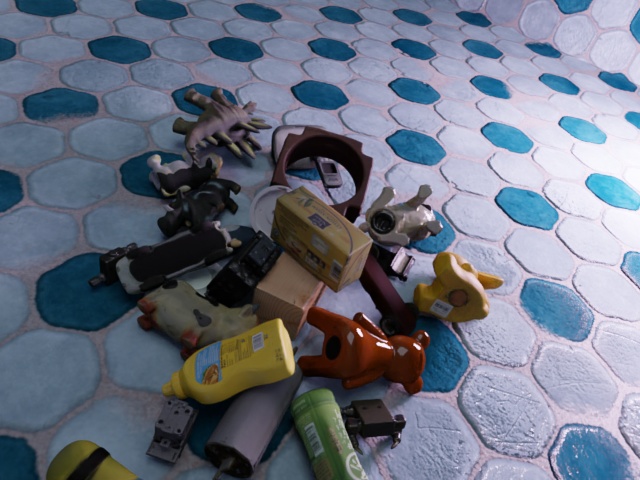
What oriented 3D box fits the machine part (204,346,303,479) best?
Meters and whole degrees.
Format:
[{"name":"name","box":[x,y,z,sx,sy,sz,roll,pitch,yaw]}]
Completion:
[{"name":"machine part","box":[-0.091,0.245,0.771,0.079,0.079,0.243,24,43,8]}]

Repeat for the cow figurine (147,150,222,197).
[{"name":"cow figurine","box":[-0.272,-0.141,1.140,0.167,0.068,0.098,-18,51,-32]}]

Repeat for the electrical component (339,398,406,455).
[{"name":"electrical component","box":[0.077,0.280,0.813,0.102,0.045,0.078,-1,16,-22]}]

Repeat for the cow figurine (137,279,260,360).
[{"name":"cow figurine","box":[-0.183,0.131,0.866,0.195,0.085,0.127,30,49,16]}]

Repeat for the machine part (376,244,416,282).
[{"name":"machine part","box":[0.124,0.031,1.102,0.139,0.039,0.084,26,50,8]}]

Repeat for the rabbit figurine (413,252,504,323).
[{"name":"rabbit figurine","box":[0.271,0.076,1.046,0.162,0.121,0.173,17,23,-3]}]

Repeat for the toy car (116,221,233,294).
[{"name":"toy car","box":[-0.247,0.028,0.928,0.202,0.056,0.073,-24,85,-25]}]

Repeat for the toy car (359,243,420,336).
[{"name":"toy car","box":[0.105,0.087,0.987,0.089,0.053,0.202,-23,74,-48]}]

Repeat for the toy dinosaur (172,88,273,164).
[{"name":"toy dinosaur","box":[-0.225,-0.261,1.226,0.199,0.105,0.471,25,29,6]}]

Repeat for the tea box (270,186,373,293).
[{"name":"tea box","box":[-0.002,-0.003,0.917,0.068,0.098,0.170,-29,59,-38]}]

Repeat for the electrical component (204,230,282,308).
[{"name":"electrical component","box":[-0.128,0.048,0.926,0.058,0.134,0.115,42,41,-9]}]

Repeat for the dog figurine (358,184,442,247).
[{"name":"dog figurine","box":[0.165,-0.030,1.121,0.172,0.190,0.121,-2,79,4]}]

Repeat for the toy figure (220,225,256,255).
[{"name":"toy figure","box":[-0.198,0.003,1.016,0.154,0.064,0.058,-4,73,-26]}]

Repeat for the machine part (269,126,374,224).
[{"name":"machine part","box":[0.003,-0.130,1.157,0.201,0.087,0.201,15,64,0]}]

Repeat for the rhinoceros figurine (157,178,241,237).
[{"name":"rhinoceros figurine","box":[-0.239,-0.067,1.067,0.112,0.073,0.190,29,43,12]}]

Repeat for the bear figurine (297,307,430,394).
[{"name":"bear figurine","box":[0.080,0.183,0.882,0.195,0.120,0.132,16,-10,-39]}]

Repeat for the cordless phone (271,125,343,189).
[{"name":"cordless phone","box":[-0.031,-0.182,1.256,0.146,0.088,0.184,-4,52,-22]}]

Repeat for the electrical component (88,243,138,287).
[{"name":"electrical component","box":[-0.353,0.043,0.918,0.021,0.063,0.094,37,47,21]}]

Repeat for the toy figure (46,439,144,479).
[{"name":"toy figure","box":[-0.244,0.309,0.643,0.180,0.089,0.082,30,36,19]}]
